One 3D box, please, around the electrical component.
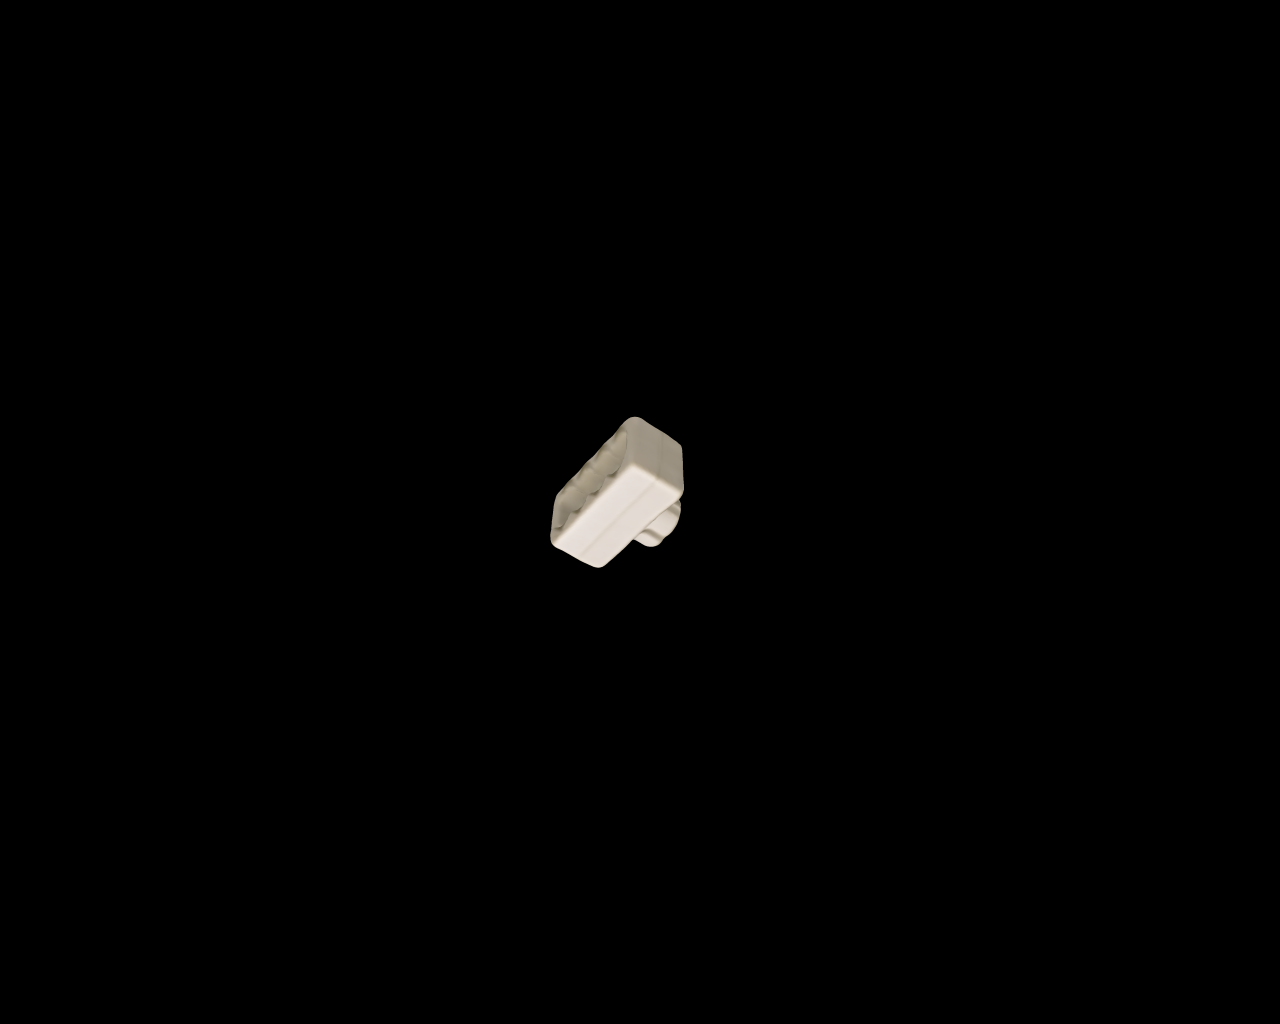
[{"bbox_3d":[0.001,-0.003,0.650,0.075,0.047,0.083,29,-54,-24],"label":"electrical component"}]
